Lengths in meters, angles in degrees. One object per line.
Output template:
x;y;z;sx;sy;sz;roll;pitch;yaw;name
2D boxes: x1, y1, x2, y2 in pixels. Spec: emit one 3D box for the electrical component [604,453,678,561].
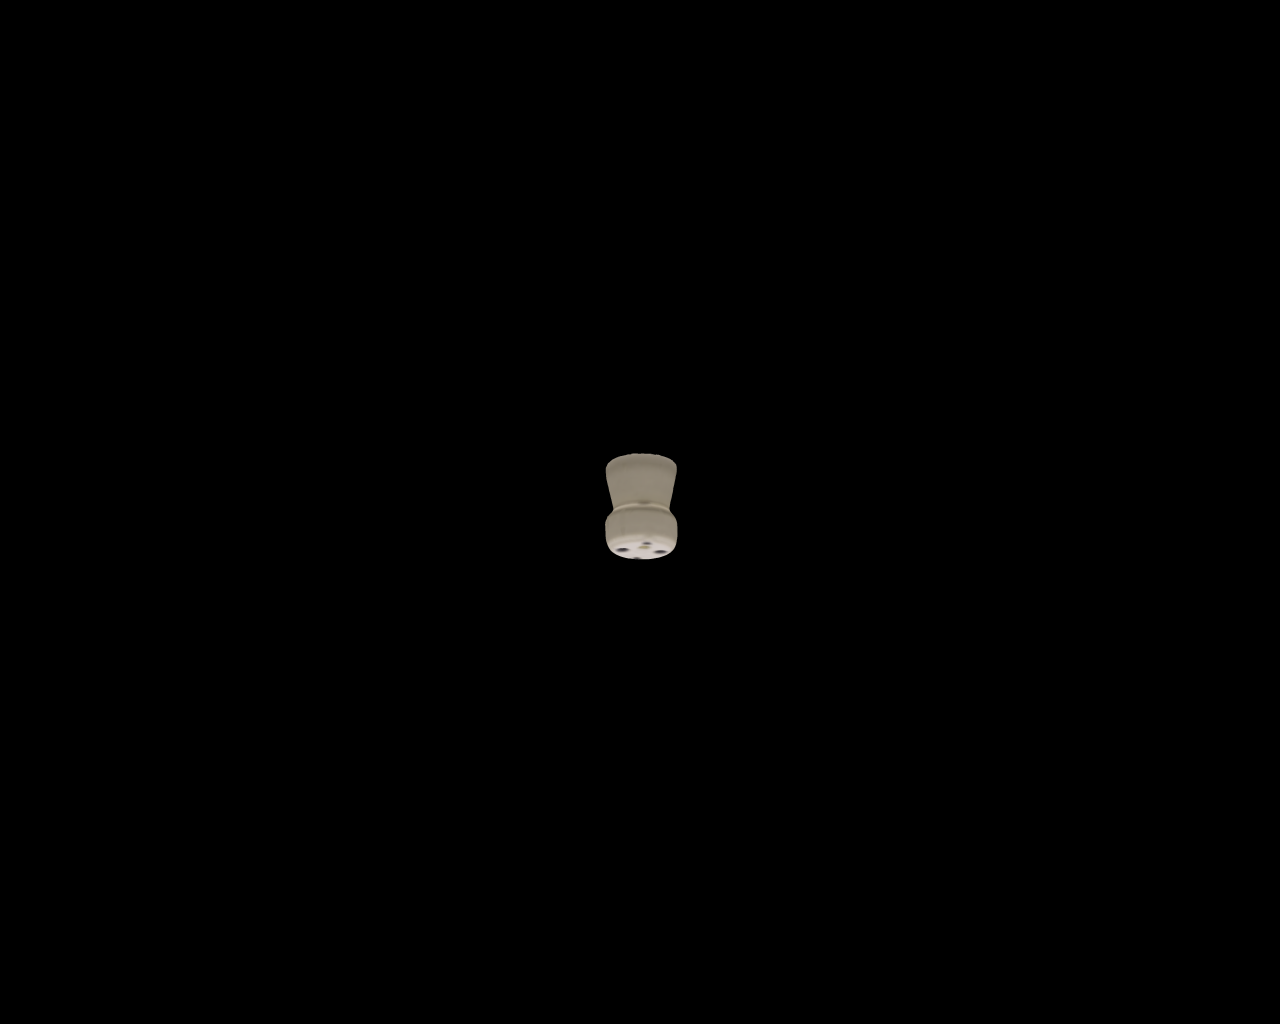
0.001;-0.003;0.650;0.045;0.055;0.044;0;-19;0;electrical component
